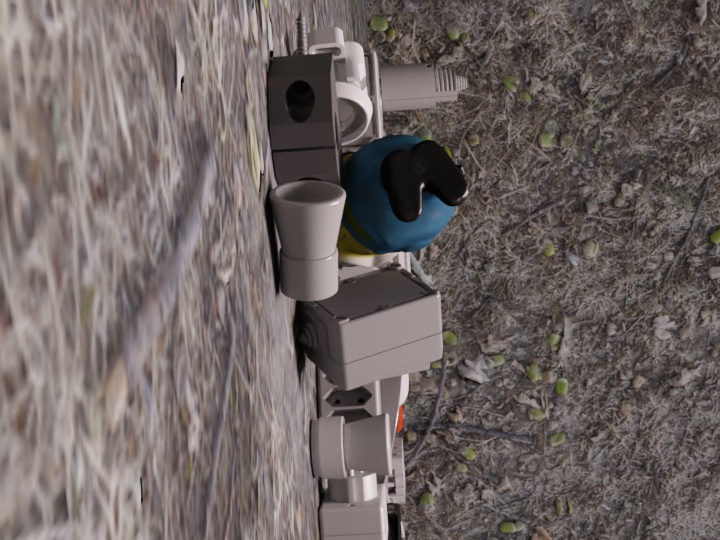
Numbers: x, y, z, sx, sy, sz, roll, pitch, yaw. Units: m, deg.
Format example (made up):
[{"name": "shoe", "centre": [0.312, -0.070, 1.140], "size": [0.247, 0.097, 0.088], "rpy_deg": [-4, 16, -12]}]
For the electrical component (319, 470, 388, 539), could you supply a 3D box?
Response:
[{"name": "electrical component", "centre": [-0.005, 0.171, 0.812], "size": [0.065, 0.047, 0.076], "rpy_deg": [-55, 141, -85]}]

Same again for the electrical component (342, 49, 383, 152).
[{"name": "electrical component", "centre": [-0.015, -0.140, 0.874], "size": [0.061, 0.062, 0.096], "rpy_deg": [-54, 140, -85]}]

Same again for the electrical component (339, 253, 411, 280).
[{"name": "electrical component", "centre": [0.000, 0.000, 0.898], "size": [0.121, 0.079, 0.063], "rpy_deg": [-87, -158, -68]}]

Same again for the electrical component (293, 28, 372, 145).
[{"name": "electrical component", "centre": [-0.021, -0.129, 0.794], "size": [0.078, 0.058, 0.057], "rpy_deg": [83, 1, -52]}]

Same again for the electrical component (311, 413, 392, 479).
[{"name": "electrical component", "centre": [-0.006, 0.127, 0.775], "size": [0.045, 0.055, 0.045], "rpy_deg": [-4, 90, -87]}]

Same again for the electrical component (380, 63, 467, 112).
[{"name": "electrical component", "centre": [0.061, -0.175, 1.022], "size": [0.043, 0.081, 0.043], "rpy_deg": [-4, 90, -87]}]

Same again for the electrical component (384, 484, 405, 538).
[{"name": "electrical component", "centre": [0.008, 0.252, 1.054], "size": [0.099, 0.064, 0.099], "rpy_deg": [164, -90, -86]}]

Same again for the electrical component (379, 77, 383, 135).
[{"name": "electrical component", "centre": [-0.009, -0.157, 1.037], "size": [0.095, 0.059, 0.053], "rpy_deg": [80, 7, -63]}]

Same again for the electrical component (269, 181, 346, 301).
[{"name": "electrical component", "centre": [-0.030, -0.015, 0.632], "size": [0.044, 0.044, 0.065], "rpy_deg": [-87, 177, -66]}]

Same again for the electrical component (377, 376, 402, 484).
[{"name": "electrical component", "centre": [0.008, 0.140, 0.946], "size": [0.099, 0.064, 0.099], "rpy_deg": [-4, 90, -87]}]

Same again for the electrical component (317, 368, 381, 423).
[{"name": "electrical component", "centre": [-0.007, 0.111, 0.861], "size": [0.076, 0.047, 0.065], "rpy_deg": [79, 8, -69]}]

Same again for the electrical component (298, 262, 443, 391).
[{"name": "electrical component", "centre": [0.002, 0.043, 0.742], "size": [0.062, 0.096, 0.061], "rpy_deg": [36, -43, 55]}]

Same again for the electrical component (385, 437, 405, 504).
[{"name": "electrical component", "centre": [0.019, 0.214, 1.145], "size": [0.089, 0.056, 0.050], "rpy_deg": [-68, 154, -83]}]
